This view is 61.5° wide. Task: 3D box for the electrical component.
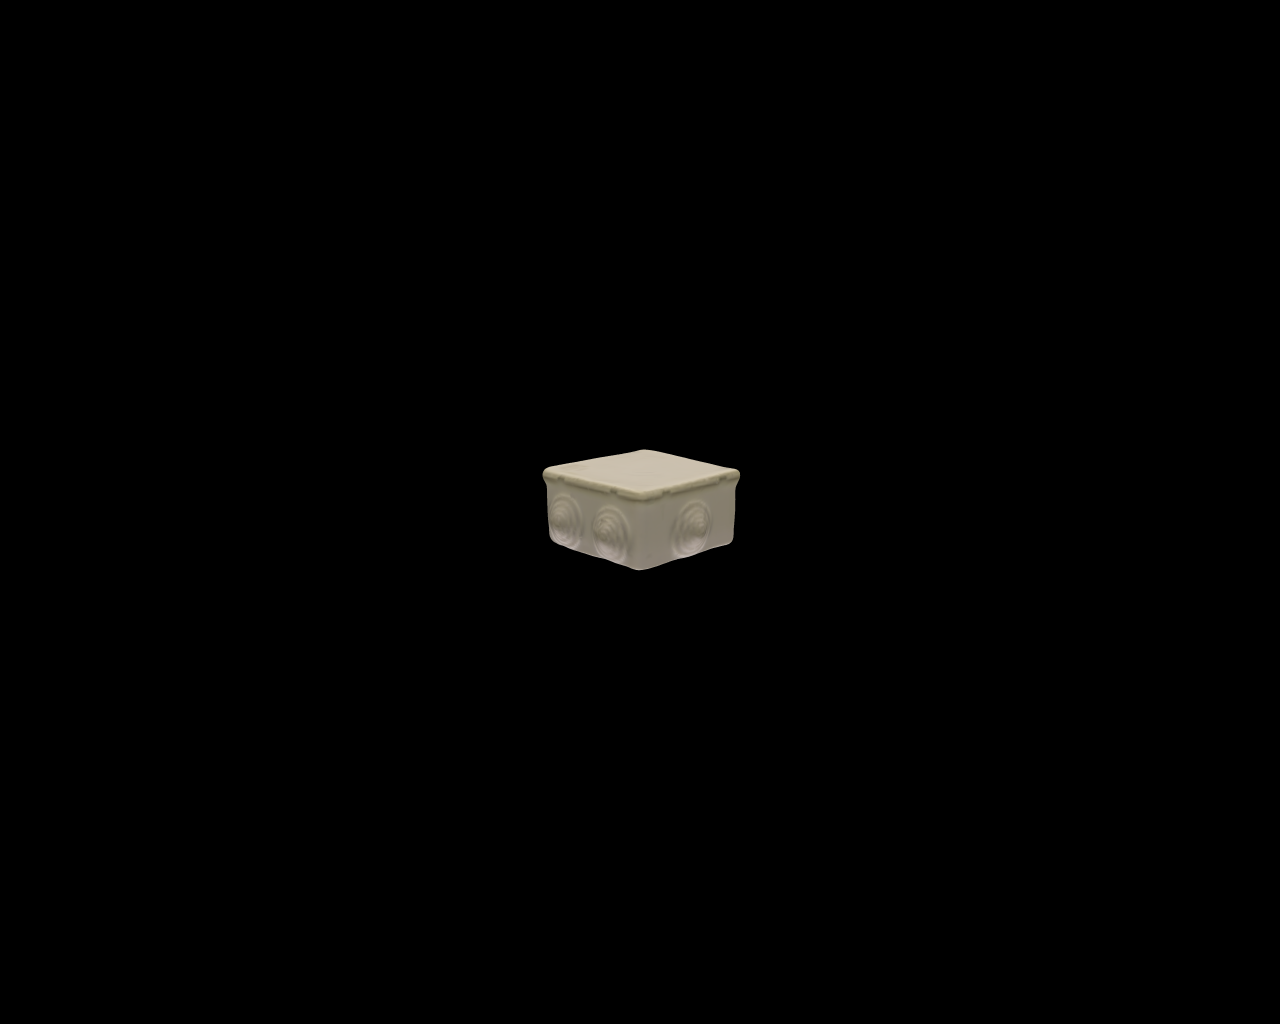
[{"bbox_3d":[0.001,-0.003,0.650,0.100,0.048,0.100,-14,20,-42],"label":"electrical component"}]
